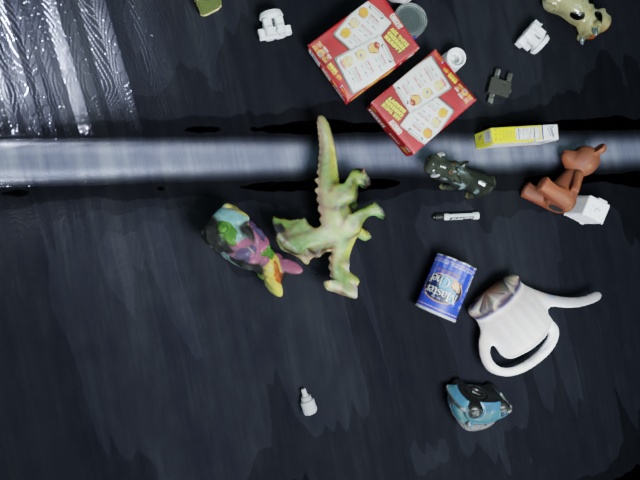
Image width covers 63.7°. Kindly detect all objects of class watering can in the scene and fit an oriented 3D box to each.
[{"bbox_3d":[0.521,0.179,1.287,0.349,0.224,0.104,-39,4,-6],"label":"watering can"}]

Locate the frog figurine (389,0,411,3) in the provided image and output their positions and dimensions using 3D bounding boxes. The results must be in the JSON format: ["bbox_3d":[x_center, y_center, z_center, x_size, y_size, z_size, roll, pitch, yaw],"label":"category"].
[{"bbox_3d":[0.224,-0.639,1.254,0.159,0.140,0.120,11,-21,4],"label":"frog figurine"}]

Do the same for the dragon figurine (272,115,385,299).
[{"bbox_3d":[0.004,-0.059,1.180,0.245,0.409,0.121,-29,4,-25],"label":"dragon figurine"}]
